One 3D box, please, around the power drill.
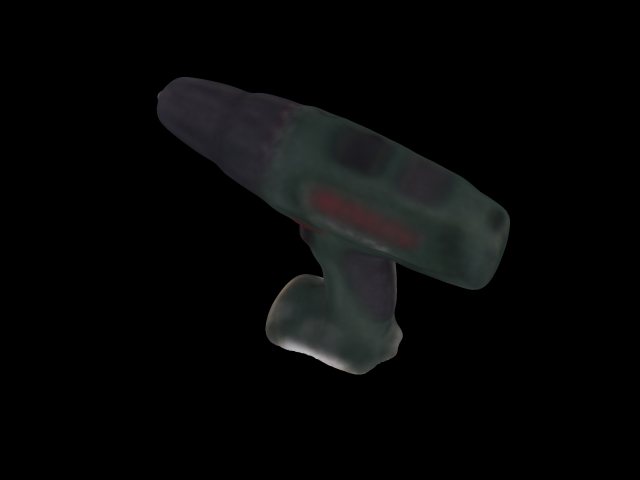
[{"bbox_3d":[0.004,0.001,0.400,0.229,0.208,0.076,17,51,14],"label":"power drill"}]
